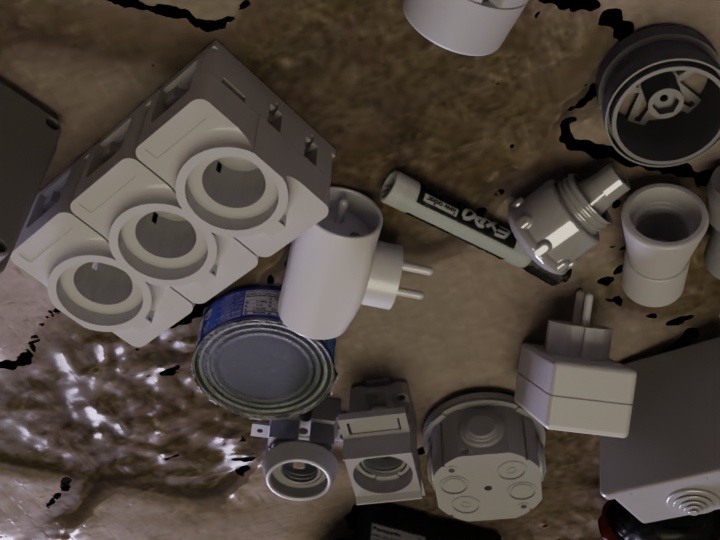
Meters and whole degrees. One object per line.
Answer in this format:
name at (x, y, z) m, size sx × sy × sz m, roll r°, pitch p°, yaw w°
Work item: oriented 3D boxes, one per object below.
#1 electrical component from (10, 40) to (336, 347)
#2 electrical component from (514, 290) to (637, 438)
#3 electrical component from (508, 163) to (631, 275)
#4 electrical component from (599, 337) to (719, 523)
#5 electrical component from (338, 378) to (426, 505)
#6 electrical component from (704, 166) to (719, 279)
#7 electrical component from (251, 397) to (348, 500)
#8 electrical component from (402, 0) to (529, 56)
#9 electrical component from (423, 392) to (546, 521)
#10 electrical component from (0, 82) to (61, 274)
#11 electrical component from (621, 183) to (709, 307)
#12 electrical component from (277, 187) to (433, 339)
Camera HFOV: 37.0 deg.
electrical component at (-0.098, -0.032, 0.561) m, size 0.150 × 0.061 × 0.089 m, roll -34°, pitch 122°, yaw 27°
electrical component at (0.126, 0.050, 0.624) m, size 0.047 × 0.083 × 0.075 m, roll 7°, pitch 93°, yaw -4°
electrical component at (0.113, -0.031, 0.569) m, size 0.062 × 0.048 × 0.048 m, roll -39°, pitch 120°, yaw 22°
electrical component at (0.193, 0.097, 0.640) m, size 0.100 × 0.099 × 0.048 m, roll -22°, pitch 132°, yaw 34°
electrical component at (0.015, 0.107, 0.678) m, size 0.042 × 0.063 × 0.081 m, roll -6°, pitch 130°, yaw 8°
electrical component at (0.206, -0.026, 0.569) m, size 0.045 × 0.045 × 0.055 m, roll -7°, pitch 130°, yaw 8°
electrical component at (-0.037, 0.113, 0.690) m, size 0.066 × 0.055 × 0.048 m, roll 8°, pitch 131°, yaw -5°
electrical component at (0.050, -0.129, 0.479) m, size 0.055 × 0.055 × 0.047 m, roll 16°, pitch 133°, yaw -12°
electrical component at (0.081, 0.121, 0.696) m, size 0.080 × 0.051 × 0.080 m, roll 1°, pitch 131°, yaw 1°
electrical component at (-0.201, -0.043, 0.521) m, size 0.078 × 0.113 × 0.057 m, roll 35°, pitch 126°, yaw -25°
electrical component at (0.162, -0.010, 0.582) m, size 0.044 × 0.044 × 0.065 m, roll -4°, pitch 144°, yaw 5°
electrical component at (0.000, 0.000, 0.598) m, size 0.079 × 0.044 × 0.077 m, roll 11°, pitch 130°, yaw -8°
